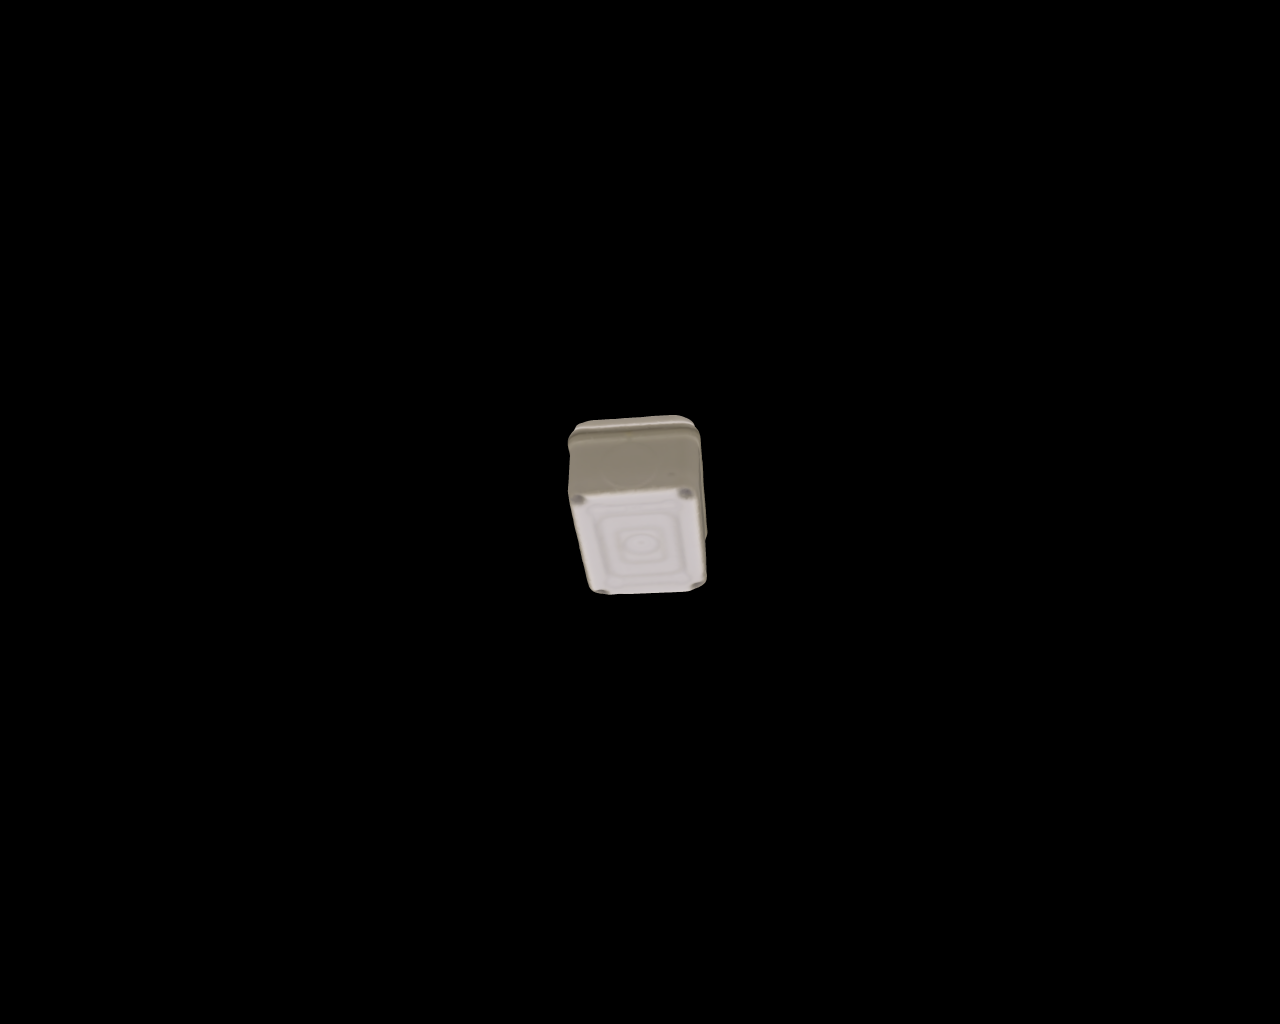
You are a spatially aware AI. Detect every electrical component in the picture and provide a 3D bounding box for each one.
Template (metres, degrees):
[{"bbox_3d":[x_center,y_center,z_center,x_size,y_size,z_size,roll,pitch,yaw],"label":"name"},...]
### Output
[{"bbox_3d":[0.001,-0.003,0.650,0.078,0.057,0.113,-3,-37,4],"label":"electrical component"}]
